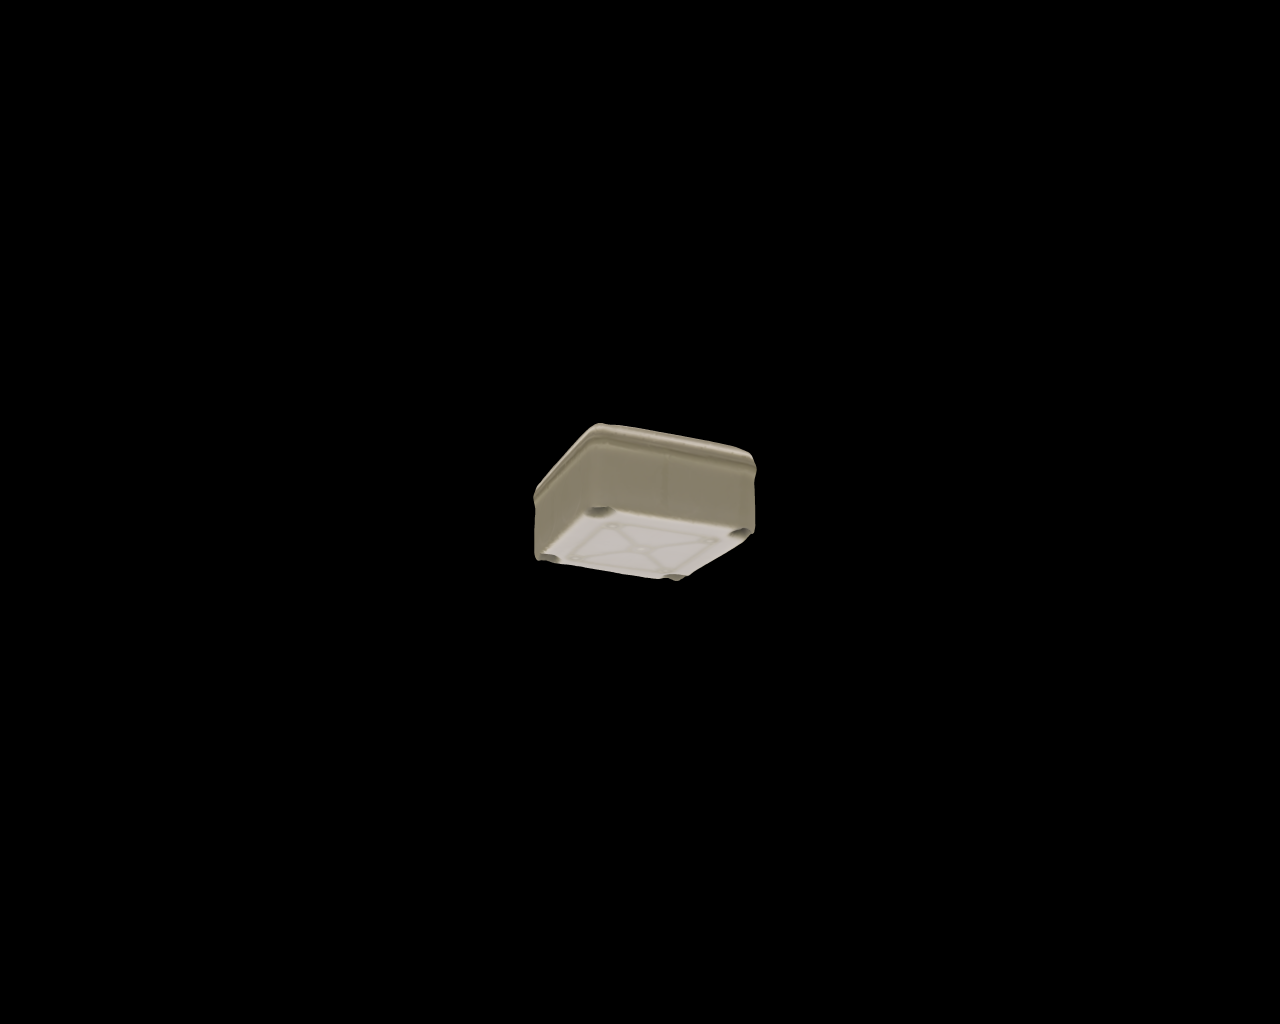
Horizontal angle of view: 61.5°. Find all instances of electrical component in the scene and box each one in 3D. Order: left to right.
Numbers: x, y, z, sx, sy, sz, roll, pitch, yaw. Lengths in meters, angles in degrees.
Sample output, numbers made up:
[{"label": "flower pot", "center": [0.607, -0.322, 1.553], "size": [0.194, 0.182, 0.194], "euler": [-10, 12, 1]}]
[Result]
[{"label": "electrical component", "center": [0.001, -0.003, 0.650], "size": [0.109, 0.056, 0.108], "euler": [9, -23, -22]}]
